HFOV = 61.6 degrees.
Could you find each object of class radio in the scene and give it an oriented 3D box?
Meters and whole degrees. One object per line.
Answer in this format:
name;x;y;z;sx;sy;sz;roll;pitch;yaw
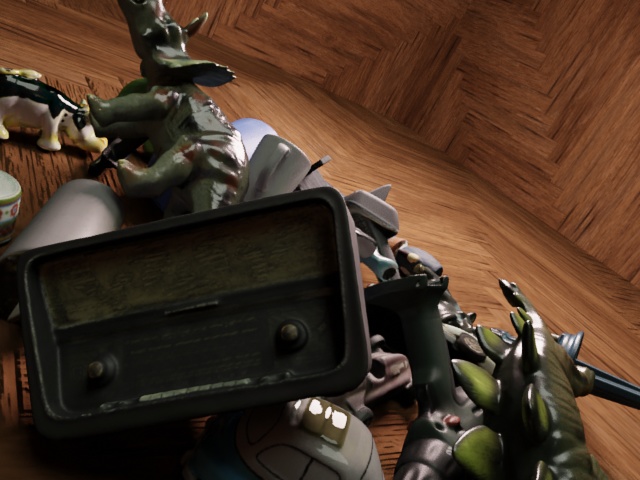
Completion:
radio;-0.081;0.054;0.369;0.073;0.230;0.131;46;33;-75

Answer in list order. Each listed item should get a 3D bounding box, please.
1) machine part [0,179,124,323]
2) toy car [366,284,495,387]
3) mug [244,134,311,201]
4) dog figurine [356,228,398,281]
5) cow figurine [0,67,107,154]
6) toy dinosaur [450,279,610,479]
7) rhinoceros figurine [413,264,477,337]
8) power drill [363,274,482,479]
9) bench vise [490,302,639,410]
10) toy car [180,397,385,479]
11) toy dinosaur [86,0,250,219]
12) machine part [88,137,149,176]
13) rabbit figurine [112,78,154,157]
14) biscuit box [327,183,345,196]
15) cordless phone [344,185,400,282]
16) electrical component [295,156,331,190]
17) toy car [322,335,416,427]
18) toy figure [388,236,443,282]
machine part;-0.241;0.005;0.509;0.079;0.079;0.243;22;22;-18
toy car;0.131;0.128;0.701;0.202;0.073;0.056;31;24;4
mug;-0.070;-0.083;0.744;0.081;0.107;0.109;32;-11;-7
dog figurine;-0.002;-0.002;0.782;0.191;0.108;0.219;39;6;-38
cow figurine;-0.372;-0.177;0.742;0.167;0.098;0.068;8;23;-44
toy dinosaur;0.195;0.202;0.481;0.198;0.105;0.472;42;35;-29
rhinoceros figurine;0.183;0.114;0.819;0.112;0.073;0.190;33;16;-20
power drill;0.102;0.138;0.519;0.232;0.086;0.207;4;65;-57
bench vise;0.360;0.189;0.763;0.241;0.129;0.223;19;-6;29
toy car;-0.011;0.165;0.390;0.162;0.103;0.109;32;19;5
toy dinosaur;-0.154;-0.108;0.641;0.192;0.131;0.405;-22;77;-20
machine part;-0.261;-0.137;0.754;0.039;0.139;0.084;56;10;-18
rabbit figurine;-0.291;-0.228;0.929;0.121;0.159;0.170;16;7;-7
biscuit box;0.036;-0.048;1.017;0.203;0.059;0.063;39;22;28
cordless phone;0.083;0.013;0.878;0.089;0.184;0.146;-18;-2;-22
electrical component;-0.023;-0.083;0.838;0.047;0.119;0.075;58;33;-7
toy car;0.052;0.150;0.582;0.089;0.053;0.202;37;23;30
toy figure;0.156;0.027;1.000;0.058;0.064;0.155;-36;54;-27
